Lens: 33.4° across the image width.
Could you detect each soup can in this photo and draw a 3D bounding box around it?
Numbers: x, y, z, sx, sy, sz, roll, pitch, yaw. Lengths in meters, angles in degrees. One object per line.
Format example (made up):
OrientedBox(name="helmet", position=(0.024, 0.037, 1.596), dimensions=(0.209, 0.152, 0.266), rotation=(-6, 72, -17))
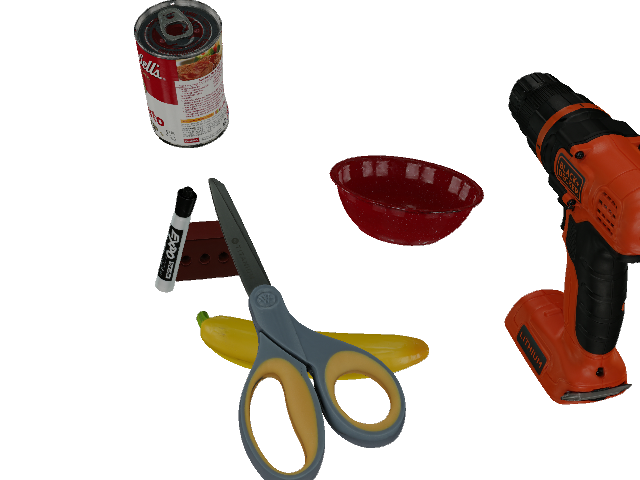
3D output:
OrientedBox(name="soup can", position=(-0.109, -0.133, 0.859), dimensions=(0.068, 0.068, 0.102), rotation=(0, -38, 0))

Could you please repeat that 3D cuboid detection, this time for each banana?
OrientedBox(name="banana", position=(-0.015, 0.082, 0.851), dimensions=(0.198, 0.037, 0.069), rotation=(9, 29, 11))

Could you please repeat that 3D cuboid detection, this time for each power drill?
OrientedBox(name="power drill", position=(0.166, 0.000, 0.711), dimensions=(0.057, 0.188, 0.184), rotation=(-9, 36, -10))

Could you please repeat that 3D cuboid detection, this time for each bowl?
OrientedBox(name="bowl", position=(0.087, -0.037, 1.118), dimensions=(0.162, 0.055, 0.162), rotation=(6, 22, -3))

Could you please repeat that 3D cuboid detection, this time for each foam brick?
OrientedBox(name="foam brick", position=(-0.137, 0.011, 1.260), dimensions=(0.078, 0.053, 0.051), rotation=(-6, 27, -6))

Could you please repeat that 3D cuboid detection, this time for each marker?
OrientedBox(name="marker", position=(-0.139, -0.001, 1.030), dimensions=(0.020, 0.121, 0.020), rotation=(13, 35, -9))

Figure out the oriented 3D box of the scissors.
OrientedBox(name="scissors", position=(-0.010, 0.041, 0.588), dimensions=(0.096, 0.202, 0.016), rotation=(-3, -36, -6))
